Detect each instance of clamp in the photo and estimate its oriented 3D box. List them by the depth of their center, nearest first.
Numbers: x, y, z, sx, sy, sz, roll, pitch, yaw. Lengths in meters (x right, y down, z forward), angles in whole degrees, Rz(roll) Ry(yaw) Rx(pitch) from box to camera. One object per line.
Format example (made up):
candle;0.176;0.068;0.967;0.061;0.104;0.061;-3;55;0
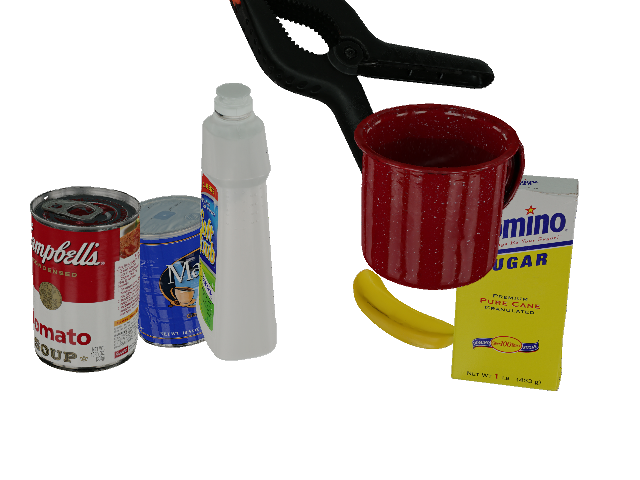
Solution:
clamp;0.017;-0.122;0.798;0.210;0.164;0.036;31;-31;-5

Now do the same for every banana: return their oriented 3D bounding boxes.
banana;0.083;0.076;1.156;0.069;0.037;0.198;4;18;-37

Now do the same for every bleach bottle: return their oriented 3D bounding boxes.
bleach bottle;-0.075;-0.020;0.927;0.068;0.251;0.103;-8;35;-14

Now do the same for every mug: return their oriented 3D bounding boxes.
mug;0.075;-0.028;0.629;0.117;0.081;0.093;-22;36;-33

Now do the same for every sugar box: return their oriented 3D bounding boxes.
sugar box;0.160;0.034;0.887;0.093;0.176;0.048;5;23;13

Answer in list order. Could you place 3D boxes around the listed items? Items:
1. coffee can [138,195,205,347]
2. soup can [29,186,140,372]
coffee can;-0.164;0.033;1.192;0.103;0.140;0.103;-5;25;2
soup can;-0.151;0.024;0.684;0.068;0.102;0.068;5;23;-2
